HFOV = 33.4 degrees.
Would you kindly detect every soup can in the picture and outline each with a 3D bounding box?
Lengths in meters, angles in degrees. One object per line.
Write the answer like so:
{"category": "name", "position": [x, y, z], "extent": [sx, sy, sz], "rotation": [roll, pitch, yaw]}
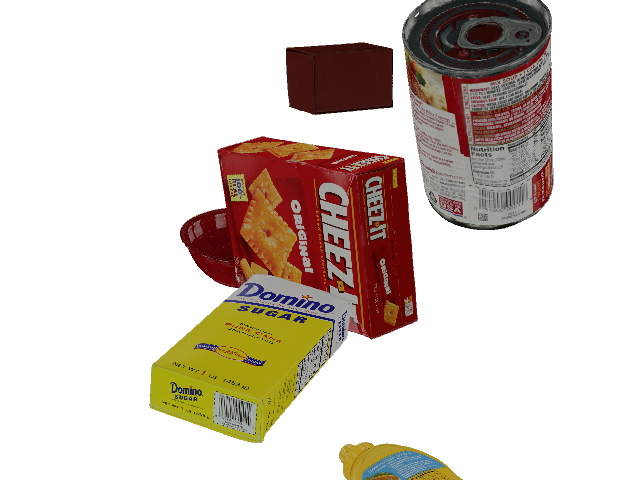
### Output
{"category": "soup can", "position": [0.080, -0.063, 0.520], "extent": [0.068, 0.068, 0.102], "rotation": [0, -43, 14]}

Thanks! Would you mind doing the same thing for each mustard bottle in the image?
{"category": "mustard bottle", "position": [0.081, 0.227, 0.938], "extent": [0.096, 0.058, 0.192], "rotation": [-19, 28, -32]}

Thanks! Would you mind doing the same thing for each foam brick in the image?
{"category": "foam brick", "position": [0.016, -0.138, 0.904], "extent": [0.078, 0.051, 0.053], "rotation": [-9, 19, -25]}

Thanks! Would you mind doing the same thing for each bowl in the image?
{"category": "bowl", "position": [-0.094, 0.015, 1.320], "extent": [0.162, 0.055, 0.162], "rotation": [3, 25, -2]}

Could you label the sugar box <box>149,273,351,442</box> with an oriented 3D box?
{"category": "sugar box", "position": [-0.050, 0.085, 0.839], "extent": [0.093, 0.048, 0.176], "rotation": [16, 29, 17]}

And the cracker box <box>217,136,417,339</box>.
{"category": "cracker box", "position": [-0.007, -0.008, 1.056], "extent": [0.071, 0.164, 0.214], "rotation": [-20, 23, -36]}
